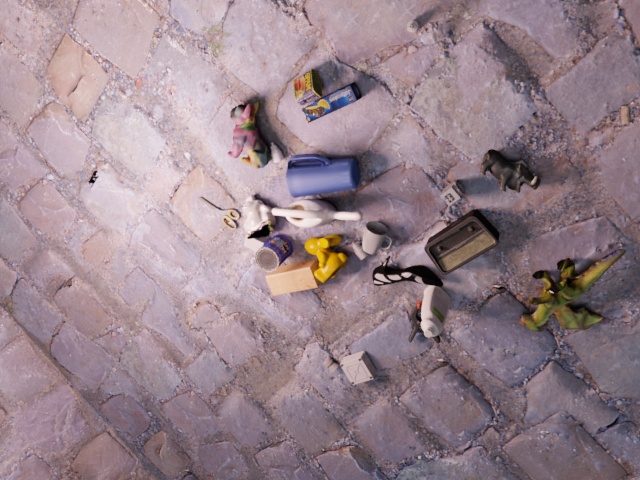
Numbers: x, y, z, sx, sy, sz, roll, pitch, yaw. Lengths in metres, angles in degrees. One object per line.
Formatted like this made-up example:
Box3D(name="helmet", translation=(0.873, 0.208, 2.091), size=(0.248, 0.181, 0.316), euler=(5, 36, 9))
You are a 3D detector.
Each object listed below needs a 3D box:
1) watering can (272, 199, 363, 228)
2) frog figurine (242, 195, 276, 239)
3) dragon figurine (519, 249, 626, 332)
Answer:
Box3D(name="watering can", translation=(0.006, -0.092, 1.820), size=(0.348, 0.225, 0.103), euler=(5, 96, 20))
Box3D(name="frog figurine", translation=(-0.246, -0.090, 2.007), size=(0.135, 0.122, 0.162), euler=(-47, 53, 28))
Box3D(name="dragon figurine", translation=(0.830, 0.193, 1.679), size=(0.405, 0.125, 0.240), euler=(-29, 115, 31))
